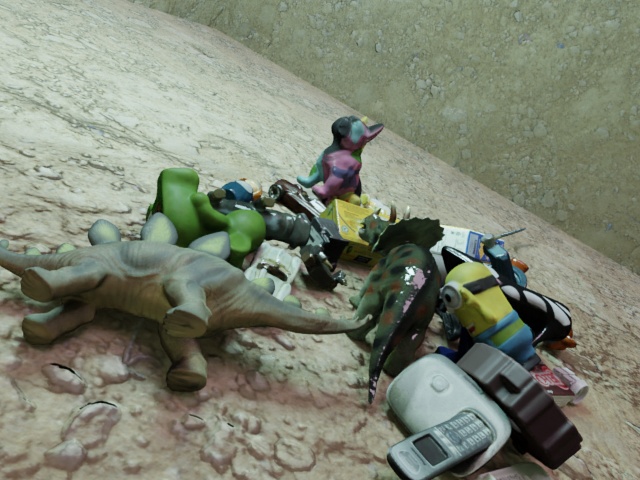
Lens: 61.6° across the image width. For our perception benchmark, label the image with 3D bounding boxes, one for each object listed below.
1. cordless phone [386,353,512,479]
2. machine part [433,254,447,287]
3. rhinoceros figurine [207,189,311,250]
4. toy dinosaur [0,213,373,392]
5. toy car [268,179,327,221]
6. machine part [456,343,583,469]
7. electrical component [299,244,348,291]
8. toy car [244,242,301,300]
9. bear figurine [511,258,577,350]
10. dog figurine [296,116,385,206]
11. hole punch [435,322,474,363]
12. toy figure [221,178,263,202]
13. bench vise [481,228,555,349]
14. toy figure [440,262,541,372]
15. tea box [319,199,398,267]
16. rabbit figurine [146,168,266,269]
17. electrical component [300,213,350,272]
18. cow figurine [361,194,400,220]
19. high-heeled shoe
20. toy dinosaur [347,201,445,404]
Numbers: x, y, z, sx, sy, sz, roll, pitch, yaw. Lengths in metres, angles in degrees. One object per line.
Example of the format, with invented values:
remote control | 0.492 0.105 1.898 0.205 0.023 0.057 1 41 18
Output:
cordless phone | 0.121 0.217 0.635 0.184 0.088 0.147 0 35 -44
machine part | 0.255 0.071 1.137 0.243 0.079 0.079 8 28 -40
rhinoceros figurine | -0.109 -0.028 0.908 0.190 0.073 0.112 11 -14 -9
toy dinosaur | -0.148 0.058 0.603 0.471 0.105 0.199 21 29 -13
toy car | -0.024 -0.071 1.163 0.202 0.053 0.089 37 20 27
machine part | 0.256 0.217 0.711 0.179 0.056 0.179 49 -8 9
electrical component | 0.006 0.045 0.896 0.102 0.045 0.078 51 10 -35
toy car | -0.075 0.055 0.800 0.073 0.056 0.202 26 21 -4
bear figurine | 0.468 0.145 1.158 0.196 0.132 0.120 29 -7 19
dog figurine | 0.068 -0.173 1.218 0.191 0.219 0.109 39 3 -36
hole punch | 0.257 0.194 0.845 0.142 0.092 0.116 26 24 -14
toy figure | -0.148 -0.090 1.052 0.064 0.058 0.154 67 20 -6
bench vise | 0.356 0.097 1.031 0.224 0.129 0.240 -113 -179 -59
toy figure | 0.253 0.116 0.799 0.089 0.082 0.180 -30 74 -34
tea box | 0.087 -0.007 1.079 0.169 0.068 0.098 16 50 -27
rabbit figurine | -0.150 -0.017 0.774 0.170 0.121 0.159 6 39 -30
electrical component | -0.002 -0.003 1.003 0.047 0.074 0.119 12 23 -34
cow figurine | 0.157 -0.040 1.293 0.098 0.068 0.168 17 24 -42
high-heeled shoe | 0.329 0.080 0.930 0.145 0.086 0.249 -31 76 -38
toy dinosaur | 0.129 0.069 0.830 0.131 0.192 0.405 23 20 -7
